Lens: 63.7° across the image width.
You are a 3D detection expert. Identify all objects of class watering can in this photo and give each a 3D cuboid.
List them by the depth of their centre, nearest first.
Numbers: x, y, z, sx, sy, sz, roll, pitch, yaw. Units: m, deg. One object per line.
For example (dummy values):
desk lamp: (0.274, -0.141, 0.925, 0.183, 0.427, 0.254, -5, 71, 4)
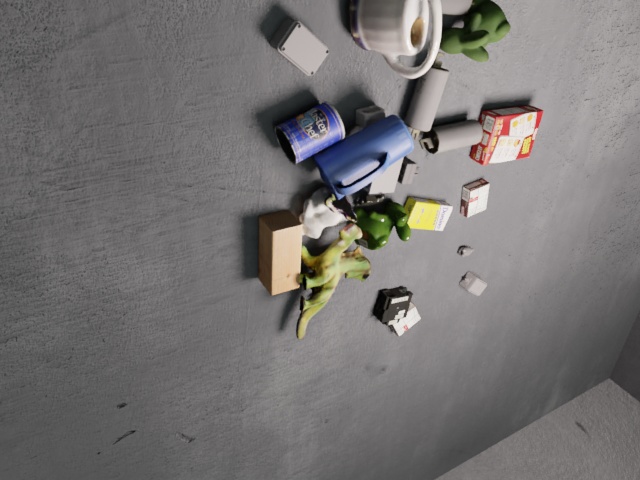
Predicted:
watering can: (0.168, -0.531, 1.132, 0.105, 0.226, 0.340, -36, 132, -36)

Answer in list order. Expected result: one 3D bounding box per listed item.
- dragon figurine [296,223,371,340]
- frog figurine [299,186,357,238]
dragon figurine: (0.046, 0.117, 1.512, 0.243, 0.125, 0.401, -9, 128, -20)
frog figurine: (0.004, -0.071, 1.416, 0.157, 0.125, 0.137, -28, 154, 36)
